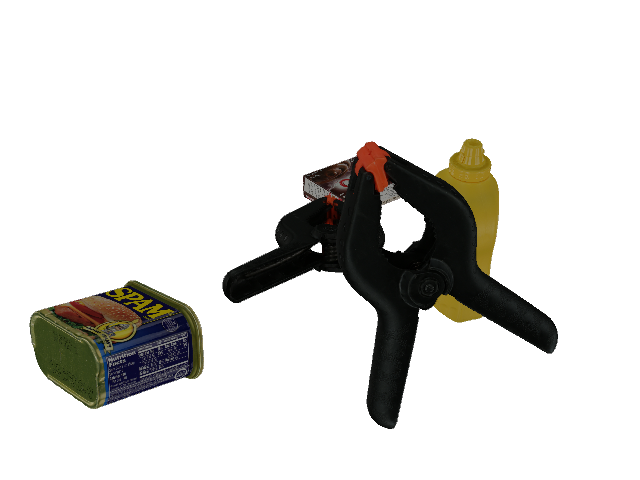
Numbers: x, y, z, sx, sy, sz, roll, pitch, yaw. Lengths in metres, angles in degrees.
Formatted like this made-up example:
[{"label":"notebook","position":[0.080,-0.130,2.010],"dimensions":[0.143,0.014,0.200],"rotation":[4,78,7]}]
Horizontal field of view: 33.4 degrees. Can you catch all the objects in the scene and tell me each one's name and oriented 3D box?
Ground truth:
[{"label":"can of meat","position":[-0.147,0.073,0.761],"dimensions":[0.083,0.057,0.102],"rotation":[-16,24,-38]},{"label":"clamp","position":[0.051,0.029,0.604],"dimensions":[0.120,0.171,0.039],"rotation":[-36,23,-2]},{"label":"pudding box","position":[0.045,-0.075,1.505],"dimensions":[0.113,0.039,0.090],"rotation":[-24,39,-33]},{"label":"clamp","position":[0.018,0.009,0.894],"dimensions":[0.164,0.036,0.210],"rotation":[5,21,6]},{"label":"mustard bottle","position":[0.144,-0.017,1.085],"dimensions":[0.058,0.192,0.096],"rotation":[-9,38,-15]}]
